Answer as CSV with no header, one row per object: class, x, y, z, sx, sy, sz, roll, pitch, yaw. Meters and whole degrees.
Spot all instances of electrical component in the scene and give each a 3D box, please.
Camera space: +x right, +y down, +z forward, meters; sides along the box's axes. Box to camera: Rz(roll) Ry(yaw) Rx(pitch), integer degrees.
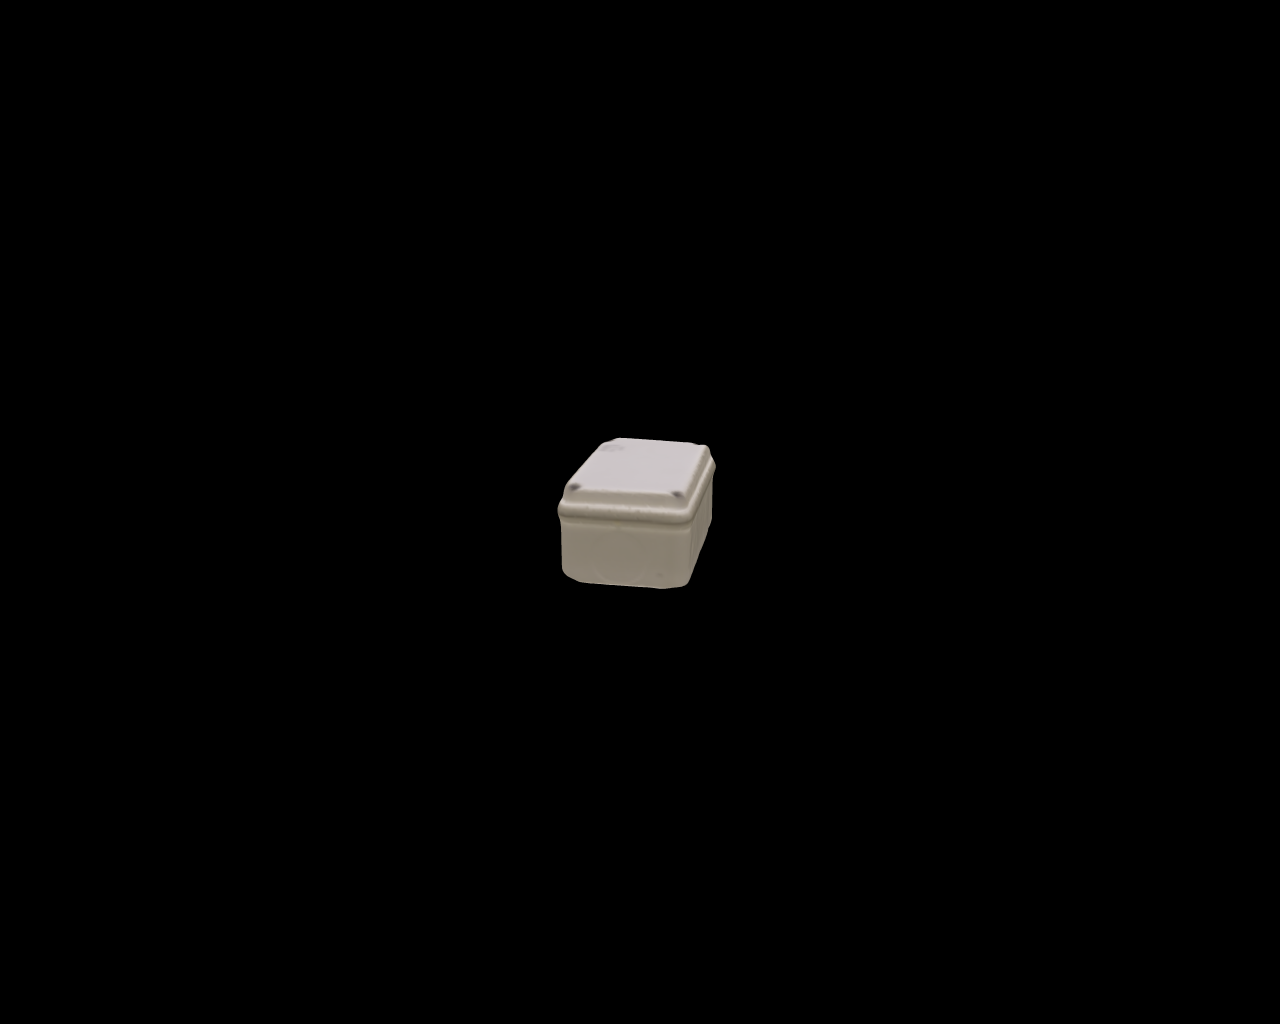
electrical component,0.001,-0.003,0.650,0.078,0.057,0.113,4,21,11
